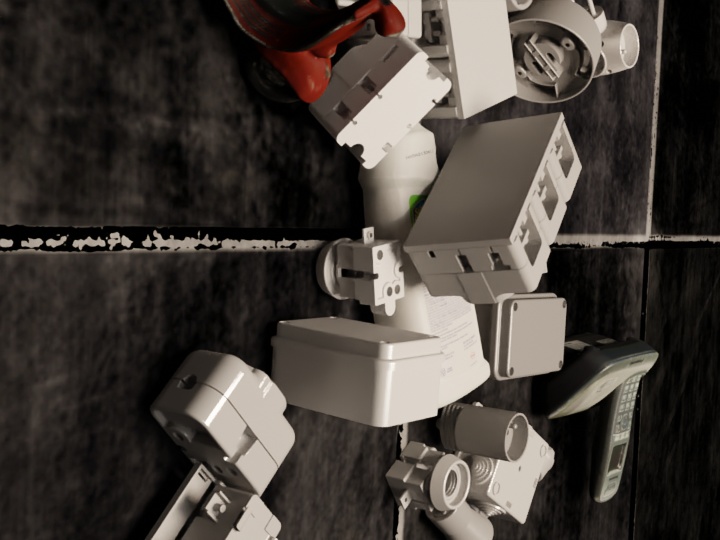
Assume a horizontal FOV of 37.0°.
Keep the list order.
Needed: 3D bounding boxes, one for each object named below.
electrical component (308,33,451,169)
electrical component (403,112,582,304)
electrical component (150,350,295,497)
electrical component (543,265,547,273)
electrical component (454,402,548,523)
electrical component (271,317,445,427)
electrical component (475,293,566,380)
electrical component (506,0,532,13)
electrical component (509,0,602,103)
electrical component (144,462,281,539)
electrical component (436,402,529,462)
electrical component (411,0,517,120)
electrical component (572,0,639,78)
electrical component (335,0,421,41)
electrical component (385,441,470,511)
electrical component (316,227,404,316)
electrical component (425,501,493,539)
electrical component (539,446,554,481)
[{"bbox_3d":[0.012,-0.132,0.807,0.089,0.055,0.050,-45,138,7],"label":"electrical component"},{"bbox_3d":[0.108,-0.048,0.840,0.061,0.089,0.150,60,41,-34],"label":"electrical component"},{"bbox_3d":[-0.089,0.101,0.728,0.059,0.054,0.095,-57,134,-31],"label":"electrical component"},{"bbox_3d":[0.125,-0.049,0.976,0.079,0.063,0.121,-30,117,-46],"label":"electrical component"},{"bbox_3d":[0.133,0.185,1.023,0.100,0.048,0.099,44,60,-45],"label":"electrical component"},{"bbox_3d":[-0.003,0.071,0.786,0.078,0.113,0.057,-2,98,-52],"label":"electrical component"},{"bbox_3d":[0.144,0.060,1.017,0.113,0.057,0.078,0,94,-52],"label":"electrical component"},{"bbox_3d":[0.125,-0.257,0.966,0.055,0.047,0.055,-8,100,-51],"label":"electrical component"},{"bbox_3d":[0.171,-0.201,0.992,0.064,0.099,0.099,-56,134,-41],"label":"electrical component"},{"bbox_3d":[-0.110,0.201,0.705,0.121,0.063,0.078,-57,134,-31],"label":"electrical component"},{"bbox_3d":[0.104,0.142,0.955,0.043,0.081,0.043,-9,101,-52],"label":"electrical component"},{"bbox_3d":[0.073,-0.208,0.893,0.089,0.062,0.150,-31,117,-46],"label":"electrical component"},{"bbox_3d":[0.230,-0.237,1.077,0.044,0.077,0.079,-53,131,-34],"label":"electrical component"},{"bbox_3d":[0.007,-0.210,0.820,0.077,0.047,0.065,-10,102,-51],"label":"electrical component"},{"bbox_3d":[0.061,0.180,0.925,0.066,0.055,0.048,-48,129,-38],"label":"electrical component"},{"bbox_3d":[0.000,0.000,0.828,0.048,0.055,0.066,-15,106,-50],"label":"electrical component"},{"bbox_3d":[0.088,0.227,0.978,0.065,0.044,0.044,51,55,-36],"label":"electrical component"},{"bbox_3d":[0.169,0.200,1.083,0.061,0.035,0.035,-42,125,-38],"label":"electrical component"}]
